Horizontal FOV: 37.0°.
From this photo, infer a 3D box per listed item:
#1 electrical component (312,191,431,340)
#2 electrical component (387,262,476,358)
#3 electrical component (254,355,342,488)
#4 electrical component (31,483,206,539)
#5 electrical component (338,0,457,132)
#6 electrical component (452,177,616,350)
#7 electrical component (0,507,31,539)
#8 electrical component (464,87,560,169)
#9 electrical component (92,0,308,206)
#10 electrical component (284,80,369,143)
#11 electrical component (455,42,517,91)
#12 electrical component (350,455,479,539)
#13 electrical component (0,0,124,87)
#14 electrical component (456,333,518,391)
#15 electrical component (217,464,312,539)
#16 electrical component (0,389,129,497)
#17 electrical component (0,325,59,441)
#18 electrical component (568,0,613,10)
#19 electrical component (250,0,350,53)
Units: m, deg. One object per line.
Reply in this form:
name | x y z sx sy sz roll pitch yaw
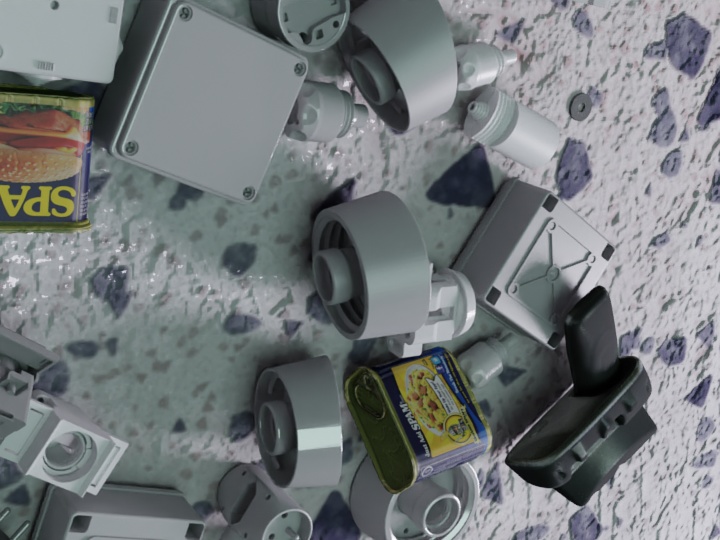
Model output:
electrical component | 0.000 0.000 0.791 0.060 0.108 0.108 -13 114 -23
electrical component | 0.056 0.028 0.866 0.057 0.058 0.078 -5 110 -29
electrical component | -0.041 0.116 0.813 0.064 0.099 0.099 -5 110 -25
electrical component | -0.182 0.214 0.778 0.109 0.056 0.108 14 99 -36
electrical component | 0.029 -0.150 0.760 0.064 0.099 0.099 -33 122 -12
electrical component | 0.146 -0.005 0.914 0.109 0.056 0.108 33 87 -37
electrical component | -0.258 0.196 0.729 0.079 0.044 0.077 -48 126 -10
electrical component | 0.117 -0.115 0.862 0.081 0.043 0.043 21 95 -37
electrical component | -0.105 -0.112 0.709 0.109 0.056 0.108 20 96 -37
electrical component | -0.023 -0.113 0.771 0.062 0.043 0.043 0 107 -35
electrical component | 0.096 -0.161 0.837 0.061 0.035 0.035 -19 117 -30
electrical component | 0.053 0.197 0.924 0.108 0.060 0.108 -12 113 -30
electrical component | -0.189 -0.160 0.641 0.100 0.048 0.099 2 107 -33
electrical component | 0.112 0.076 0.936 0.061 0.035 0.035 -35 123 -22
electrical component | -0.083 0.200 0.825 0.043 0.077 0.079 32 88 -37
electrical component | -0.204 0.114 0.723 0.081 0.064 0.042 35 85 -37
electrical component | -0.260 0.056 0.656 0.079 0.063 0.121 -31 133 29
electrical component | 0.170 -0.240 0.843 0.078 0.058 0.057 2 109 -33
electrical component | -0.042 -0.179 0.731 0.055 0.047 0.055 -12 113 -30
